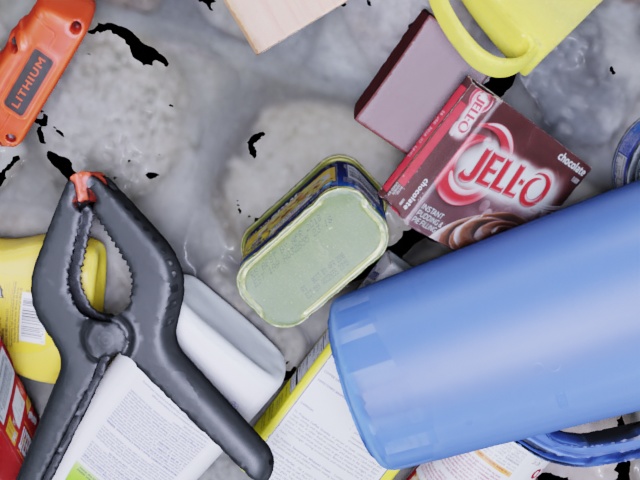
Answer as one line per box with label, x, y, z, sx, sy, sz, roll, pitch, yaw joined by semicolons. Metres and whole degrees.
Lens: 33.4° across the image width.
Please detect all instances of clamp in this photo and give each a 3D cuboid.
clamp;-0.113;0.062;0.646;0.164;0.036;0.210;-3;92;8

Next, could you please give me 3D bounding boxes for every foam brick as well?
foam brick;0.064;-0.095;0.659;0.053;0.051;0.078;35;103;-8

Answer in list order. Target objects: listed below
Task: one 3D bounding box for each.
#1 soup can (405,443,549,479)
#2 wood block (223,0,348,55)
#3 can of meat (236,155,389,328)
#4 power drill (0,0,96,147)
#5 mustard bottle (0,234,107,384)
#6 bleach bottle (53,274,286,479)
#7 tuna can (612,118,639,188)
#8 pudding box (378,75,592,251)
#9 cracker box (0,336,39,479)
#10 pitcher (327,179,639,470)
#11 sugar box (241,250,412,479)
soup can;0.105;0.153;0.714;0.068;0.068;0.102;34;102;-7
wood block;-0.051;-0.220;0.610;0.091;0.090;0.206;-30;102;7
can of meat;-0.004;0.001;0.669;0.102;0.084;0.057;-42;101;10
power drill;-0.230;-0.152;0.618;0.187;0.057;0.185;28;118;-19
mustard bottle;-0.240;0.035;0.695;0.191;0.058;0.096;8;105;-1
bleach bottle;-0.138;0.146;0.722;0.102;0.068;0.251;41;104;-6
tuna can;0.232;-0.042;0.678;0.086;0.033;0.086;0;105;1
pudding box;0.102;-0.037;0.652;0.113;0.039;0.090;24;109;-46
cracker box;-0.296;0.102;0.661;0.213;0.164;0.072;8;63;-2
pitcher;0.137;0.058;0.621;0.243;0.145;0.149;-19;69;7
sugar box;0.031;0.104;0.715;0.093;0.048;0.176;36;99;-8
